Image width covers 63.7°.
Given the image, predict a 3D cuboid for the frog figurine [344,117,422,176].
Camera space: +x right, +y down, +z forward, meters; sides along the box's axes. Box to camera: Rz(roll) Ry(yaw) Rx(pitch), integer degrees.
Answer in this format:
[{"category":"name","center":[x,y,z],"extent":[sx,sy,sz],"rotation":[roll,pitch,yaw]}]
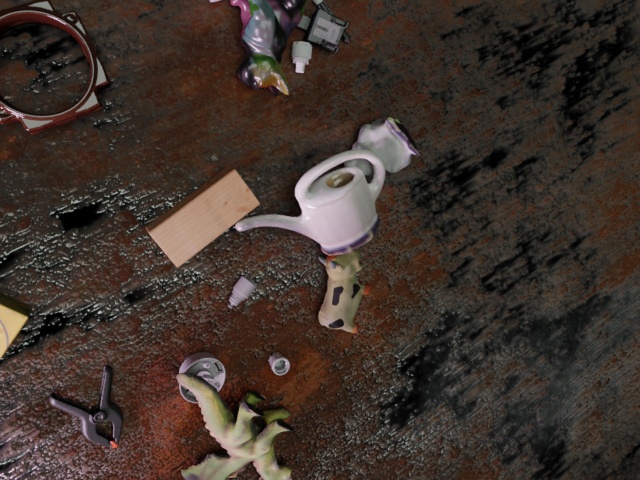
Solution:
[{"category":"frog figurine","center":[0.135,-0.204,1.194],"extent":[0.157,0.126,0.135],"rotation":[-35,125,24]}]

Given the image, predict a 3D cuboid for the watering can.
[{"category":"watering can","center":[0.003,-0.056,1.117],"extent":[0.349,0.106,0.220],"rotation":[-32,126,-10]}]

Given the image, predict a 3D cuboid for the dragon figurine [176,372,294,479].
[{"category":"dragon figurine","center":[-0.198,0.443,1.112],"extent":[0.406,0.124,0.242],"rotation":[35,92,-28]}]
